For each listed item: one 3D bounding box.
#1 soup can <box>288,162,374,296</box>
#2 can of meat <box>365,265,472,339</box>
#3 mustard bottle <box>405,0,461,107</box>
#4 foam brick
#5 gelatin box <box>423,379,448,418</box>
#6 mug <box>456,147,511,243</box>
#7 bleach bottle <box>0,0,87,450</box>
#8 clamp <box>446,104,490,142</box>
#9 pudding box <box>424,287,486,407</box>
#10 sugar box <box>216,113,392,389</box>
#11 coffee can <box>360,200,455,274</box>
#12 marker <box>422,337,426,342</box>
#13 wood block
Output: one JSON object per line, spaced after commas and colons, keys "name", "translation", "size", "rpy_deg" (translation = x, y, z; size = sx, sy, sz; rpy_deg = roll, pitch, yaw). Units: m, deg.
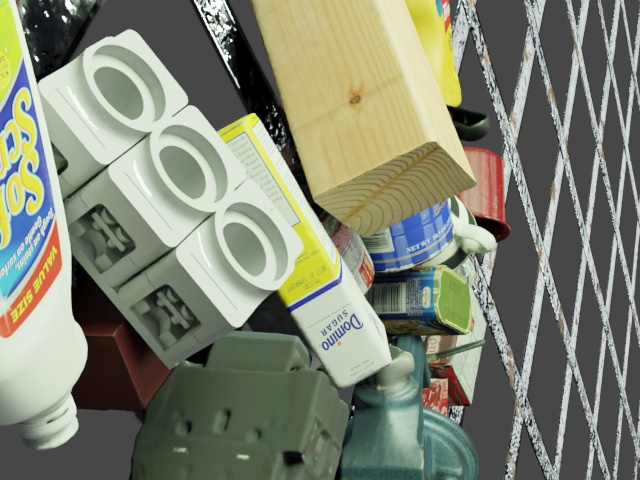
{"name": "soup can", "translation": [-0.005, 0.001, 0.793], "size": [0.102, 0.069, 0.068], "rpy_deg": [61, 36, -46]}
{"name": "can of meat", "translation": [0.084, 0.057, 0.963], "size": [0.102, 0.084, 0.057], "rpy_deg": [29, 61, -61]}
{"name": "mustard bottle", "translation": [0.102, -0.224, 1.051], "size": [0.096, 0.058, 0.191], "rpy_deg": [-40, 125, -71]}
{"name": "foam brick", "translation": [-0.107, 0.050, 0.583], "size": [0.078, 0.053, 0.051], "rpy_deg": [-56, 137, -51]}
{"name": "gelatin box", "translation": [0.103, 0.177, 1.066], "size": [0.089, 0.030, 0.073], "rpy_deg": [9, 81, -65]}
{"name": "mug", "translation": [0.150, -0.041, 1.128], "size": [0.117, 0.093, 0.081], "rpy_deg": [110, -16, -68]}
{"name": "bleach bottle", "translation": [-0.153, -0.018, 0.477], "size": [0.102, 0.068, 0.251], "rpy_deg": [-53, 138, -52]}
{"name": "clamp", "translation": [0.085, -0.112, 0.927], "size": [0.165, 0.036, 0.210], "rpy_deg": [60, -13, 23]}
{"name": "pudding box", "translation": [0.146, 0.111, 1.155], "size": [0.090, 0.039, 0.113], "rpy_deg": [62, 38, -46]}
{"name": "sugar box", "translation": [-0.017, 0.005, 0.687], "size": [0.176, 0.048, 0.093], "rpy_deg": [61, 5, -9]}
{"name": "coffee can", "translation": [0.047, -0.058, 0.869], "size": [0.102, 0.103, 0.140], "rpy_deg": [-58, 140, -50]}
{"name": "marker", "translation": [0.098, 0.095, 1.071], "size": [0.121, 0.020, 0.020], "rpy_deg": [-47, 130, -57]}
{"name": "wood block", "translation": [0.022, -0.120, 0.743], "size": [0.090, 0.091, 0.206], "rpy_deg": [33, 36, -59]}
